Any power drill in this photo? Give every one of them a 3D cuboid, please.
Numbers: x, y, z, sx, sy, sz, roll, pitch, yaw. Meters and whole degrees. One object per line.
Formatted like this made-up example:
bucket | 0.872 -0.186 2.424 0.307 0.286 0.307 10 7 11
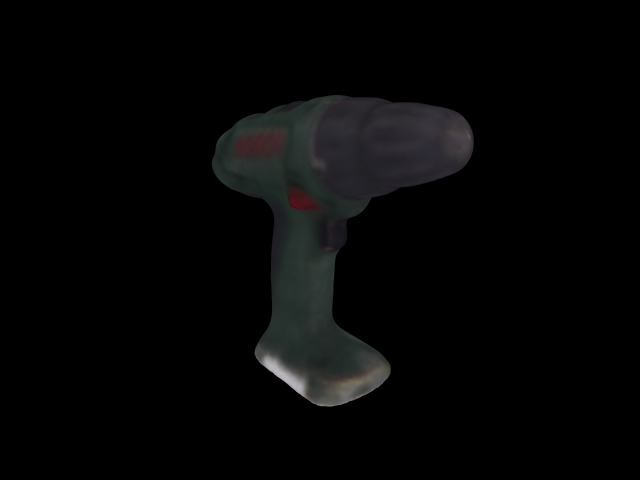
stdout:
power drill | 0.004 0.001 0.400 0.076 0.208 0.228 -17 27 -37
